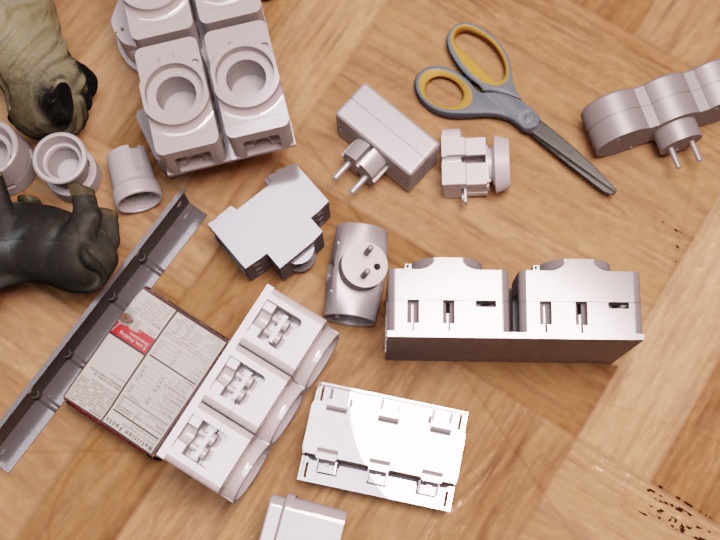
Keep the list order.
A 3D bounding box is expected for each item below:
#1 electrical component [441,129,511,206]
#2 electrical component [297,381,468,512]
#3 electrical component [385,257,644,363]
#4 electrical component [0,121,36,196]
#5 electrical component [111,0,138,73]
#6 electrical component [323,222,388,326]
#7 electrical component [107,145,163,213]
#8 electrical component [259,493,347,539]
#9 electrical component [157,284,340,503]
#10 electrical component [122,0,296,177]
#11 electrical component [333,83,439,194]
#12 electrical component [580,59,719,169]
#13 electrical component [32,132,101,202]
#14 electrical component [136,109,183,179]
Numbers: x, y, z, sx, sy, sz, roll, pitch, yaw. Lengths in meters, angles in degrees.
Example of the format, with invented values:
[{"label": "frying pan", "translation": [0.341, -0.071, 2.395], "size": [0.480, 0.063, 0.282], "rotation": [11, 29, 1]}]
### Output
[{"label": "electrical component", "translation": [0.097, -0.087, 0.898], "size": [0.055, 0.048, 0.066], "rotation": [-2, 76, 8]}, {"label": "electrical component", "translation": [0.018, 0.135, 0.834], "size": [0.121, 0.063, 0.078], "rotation": [11, 76, 3]}, {"label": "electrical component", "translation": [0.114, 0.033, 0.837], "size": [0.186, 0.105, 0.060], "rotation": [1, 76, 1]}, {"label": "electrical component", "translation": [-0.305, -0.095, 0.902], "size": [0.055, 0.047, 0.055], "rotation": [0, 76, 1]}, {"label": "electrical component", "translation": [-0.173, -0.209, 0.928], "size": [0.080, 0.051, 0.080], "rotation": [0, 76, 0]}, {"label": "electrical component", "translation": [0.000, 0.000, 0.860], "size": [0.043, 0.079, 0.077], "rotation": [10, 76, -9]}, {"label": "electrical component", "translation": [-0.190, -0.077, 0.902], "size": [0.040, 0.040, 0.046], "rotation": [-17, 71, -4]}, {"label": "electrical component", "translation": [-0.052, 0.227, 0.804], "size": [0.057, 0.078, 0.113], "rotation": [15, 76, 1]}, {"label": "electrical component", "translation": [-0.082, 0.098, 0.830], "size": [0.062, 0.089, 0.150], "rotation": [31, 78, 8]}, {"label": "electrical component", "translation": [-0.125, -0.181, 0.854], "size": [0.105, 0.060, 0.186], "rotation": [-14, 78, -2]}, {"label": "electrical component", "translation": [0.010, -0.097, 0.900], "size": [0.083, 0.047, 0.075], "rotation": [41, 80, 10]}, {"label": "electrical component", "translation": [0.262, -0.121, 0.901], "size": [0.138, 0.052, 0.073], "rotation": [-18, 77, -4]}, {"label": "electrical component", "translation": [-0.243, -0.084, 0.895], "size": [0.045, 0.055, 0.045], "rotation": [0, 76, 1]}, {"label": "electrical component", "translation": [-0.135, -0.123, 0.903], "size": [0.089, 0.055, 0.050], "rotation": [-25, 77, -6]}]
